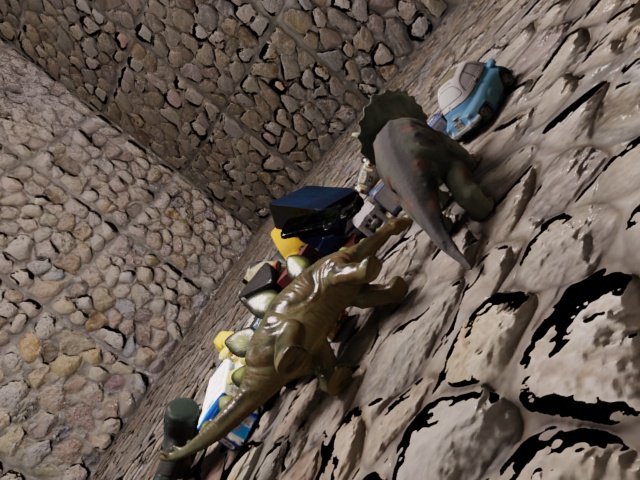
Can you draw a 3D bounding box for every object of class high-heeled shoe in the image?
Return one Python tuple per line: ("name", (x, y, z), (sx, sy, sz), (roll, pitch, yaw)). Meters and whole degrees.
("high-heeled shoe", (-0.082, 0.119, 1.049), (0.086, 0.145, 0.249), (-54, 13, -12))

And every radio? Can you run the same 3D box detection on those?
("radio", (-0.009, -0.073, 1.275), (0.131, 0.073, 0.230), (-29, 23, -30))

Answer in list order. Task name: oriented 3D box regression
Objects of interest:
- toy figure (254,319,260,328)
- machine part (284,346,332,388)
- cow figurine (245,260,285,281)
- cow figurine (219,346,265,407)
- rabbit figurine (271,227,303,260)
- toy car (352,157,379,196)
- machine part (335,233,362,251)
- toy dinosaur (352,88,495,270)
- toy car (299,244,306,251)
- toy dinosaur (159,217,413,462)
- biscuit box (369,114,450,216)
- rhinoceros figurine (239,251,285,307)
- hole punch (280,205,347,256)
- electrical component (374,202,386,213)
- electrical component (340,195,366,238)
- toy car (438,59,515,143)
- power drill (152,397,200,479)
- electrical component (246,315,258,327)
("toy figure", (-0.077, 0.170, 1.012), (0.180, 0.089, 0.082), (128, 165, -62))
("machine part", (-0.031, 0.192, 0.844), (0.084, 0.039, 0.139), (-52, 6, -36))
("cow figurine", (-0.108, 0.093, 1.272), (0.194, 0.127, 0.085), (17, -105, -64))
("cow figurine", (-0.112, 0.237, 0.940), (0.068, 0.098, 0.167), (-49, 28, 2))
("rabbit figurine", (-0.024, -0.011, 1.351), (0.173, 0.121, 0.162), (-33, 12, -4))
("toy car", (0.117, -0.134, 1.130), (0.201, 0.056, 0.073), (-28, -44, -72))
("machine part", (0.029, 0.067, 0.966), (0.179, 0.056, 0.179), (-49, 9, 10))
("toy dinosaur", (0.128, -0.107, 0.736), (0.131, 0.192, 0.405), (-51, 8, 18))
("toy car", (-0.035, 0.076, 1.128), (0.202, 0.053, 0.089), (-81, -14, -68))
("toy dinosaur", (-0.037, 0.132, 0.727), (0.471, 0.105, 0.199), (-47, 26, -14))
("biscuit box", (0.180, -0.143, 1.014), (0.202, 0.059, 0.063), (-50, 9, 9))
("rhinoceros figurine", (-0.133, 0.106, 1.420), (0.190, 0.112, 0.073), (-48, 9, -29))
("hole punch", (-0.002, -0.003, 1.020), (0.116, 0.092, 0.142), (-16, 15, 14))
("electrical component", (0.131, -0.076, 1.112), (0.094, 0.021, 0.063), (-42, 14, 42))
("electrical component", (0.063, -0.030, 1.101), (0.119, 0.075, 0.048), (-40, 14, 37))
("toy car", (0.257, -0.253, 0.936), (0.161, 0.103, 0.109), (-54, 9, -27))
("power drill", (-0.255, 0.404, 0.923), (0.207, 0.086, 0.231), (-71, -4, -62))
("electrical component", (-0.122, 0.186, 1.229), (0.115, 0.058, 0.134), (-53, 9, -20))
